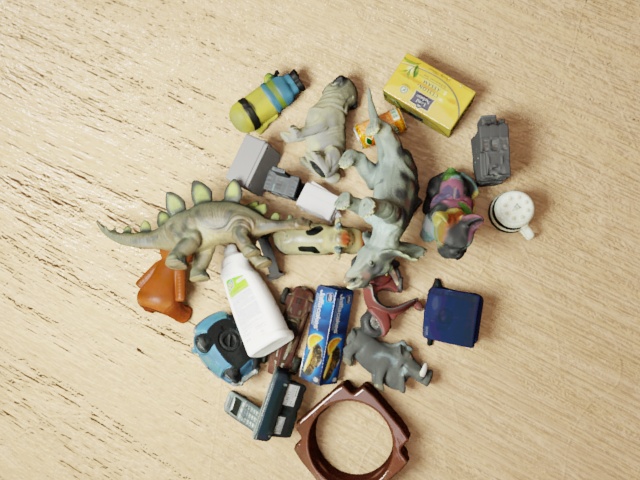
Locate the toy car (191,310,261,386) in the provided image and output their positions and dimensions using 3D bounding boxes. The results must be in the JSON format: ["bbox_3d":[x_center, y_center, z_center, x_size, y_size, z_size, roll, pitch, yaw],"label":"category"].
[{"bbox_3d":[-0.206,0.240,1.151,0.161,0.109,0.103,52,137,5],"label":"toy car"}]

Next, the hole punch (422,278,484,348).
[{"bbox_3d":[0.267,0.154,1.081,0.116,0.092,0.142,8,90,14],"label":"hole punch"}]

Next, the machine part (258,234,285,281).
[{"bbox_3d":[-0.117,0.020,1.170,0.039,0.084,0.138,-19,91,-17],"label":"machine part"}]

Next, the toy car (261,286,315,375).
[{"bbox_3d":[-0.064,0.196,1.153,0.089,0.053,0.202,20,88,8],"label":"toy car"}]

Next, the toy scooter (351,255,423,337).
[{"bbox_3d":[0.141,0.106,1.111,0.135,0.075,0.184,-6,73,-9],"label":"toy scooter"}]

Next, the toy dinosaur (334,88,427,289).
[{"bbox_3d":[0.137,-0.100,1.058,0.131,0.192,0.405,-11,58,46],"label":"toy dinosaur"}]

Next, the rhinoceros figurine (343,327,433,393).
[{"bbox_3d":[0.137,0.250,1.106,0.190,0.073,0.112,28,79,13],"label":"rhinoceros figurine"}]

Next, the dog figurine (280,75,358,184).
[{"bbox_3d":[0.036,-0.238,1.156,0.190,0.121,0.172,-41,114,-13],"label":"dog figurine"}]

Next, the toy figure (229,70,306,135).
[{"bbox_3d":[-0.120,-0.308,1.185,0.180,0.089,0.082,-33,74,8],"label":"toy figure"}]

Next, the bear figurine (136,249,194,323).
[{"bbox_3d":[-0.328,0.069,1.192,0.120,0.131,0.196,13,70,9],"label":"bear figurine"}]

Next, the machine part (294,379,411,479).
[{"bbox_3d":[0.067,0.404,1.094,0.201,0.087,0.201,-43,81,4],"label":"machine part"}]

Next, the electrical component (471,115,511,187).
[{"bbox_3d":[0.342,-0.180,1.081,0.058,0.115,0.134,-3,85,5],"label":"electrical component"}]

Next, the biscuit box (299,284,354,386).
[{"bbox_3d":[0.015,0.195,1.116,0.059,0.062,0.202,11,91,43],"label":"biscuit box"}]

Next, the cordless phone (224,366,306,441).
[{"bbox_3d":[-0.128,0.325,1.123,0.184,0.088,0.146,8,77,49],"label":"cordless phone"}]

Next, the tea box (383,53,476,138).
[{"bbox_3d":[0.229,-0.304,1.135,0.170,0.068,0.098,33,91,10],"label":"tea box"}]

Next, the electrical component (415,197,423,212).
[{"bbox_3d":[0.171,-0.086,1.137,0.102,0.045,0.078,-41,78,4],"label":"electrical component"}]

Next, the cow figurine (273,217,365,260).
[{"bbox_3d":[-0.002,-0.003,1.120,0.195,0.127,0.085,2,88,12],"label":"cow figurine"}]

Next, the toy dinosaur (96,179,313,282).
[{"bbox_3d":[-0.249,-0.019,1.100,0.472,0.105,0.198,-7,59,5],"label":"toy dinosaur"}]

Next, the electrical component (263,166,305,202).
[{"bbox_3d":[-0.078,-0.119,1.147,0.075,0.119,0.047,17,88,8],"label":"electrical component"}]

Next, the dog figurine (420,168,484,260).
[{"bbox_3d":[0.258,-0.056,1.033,0.109,0.219,0.191,8,88,7],"label":"dog figurine"}]
